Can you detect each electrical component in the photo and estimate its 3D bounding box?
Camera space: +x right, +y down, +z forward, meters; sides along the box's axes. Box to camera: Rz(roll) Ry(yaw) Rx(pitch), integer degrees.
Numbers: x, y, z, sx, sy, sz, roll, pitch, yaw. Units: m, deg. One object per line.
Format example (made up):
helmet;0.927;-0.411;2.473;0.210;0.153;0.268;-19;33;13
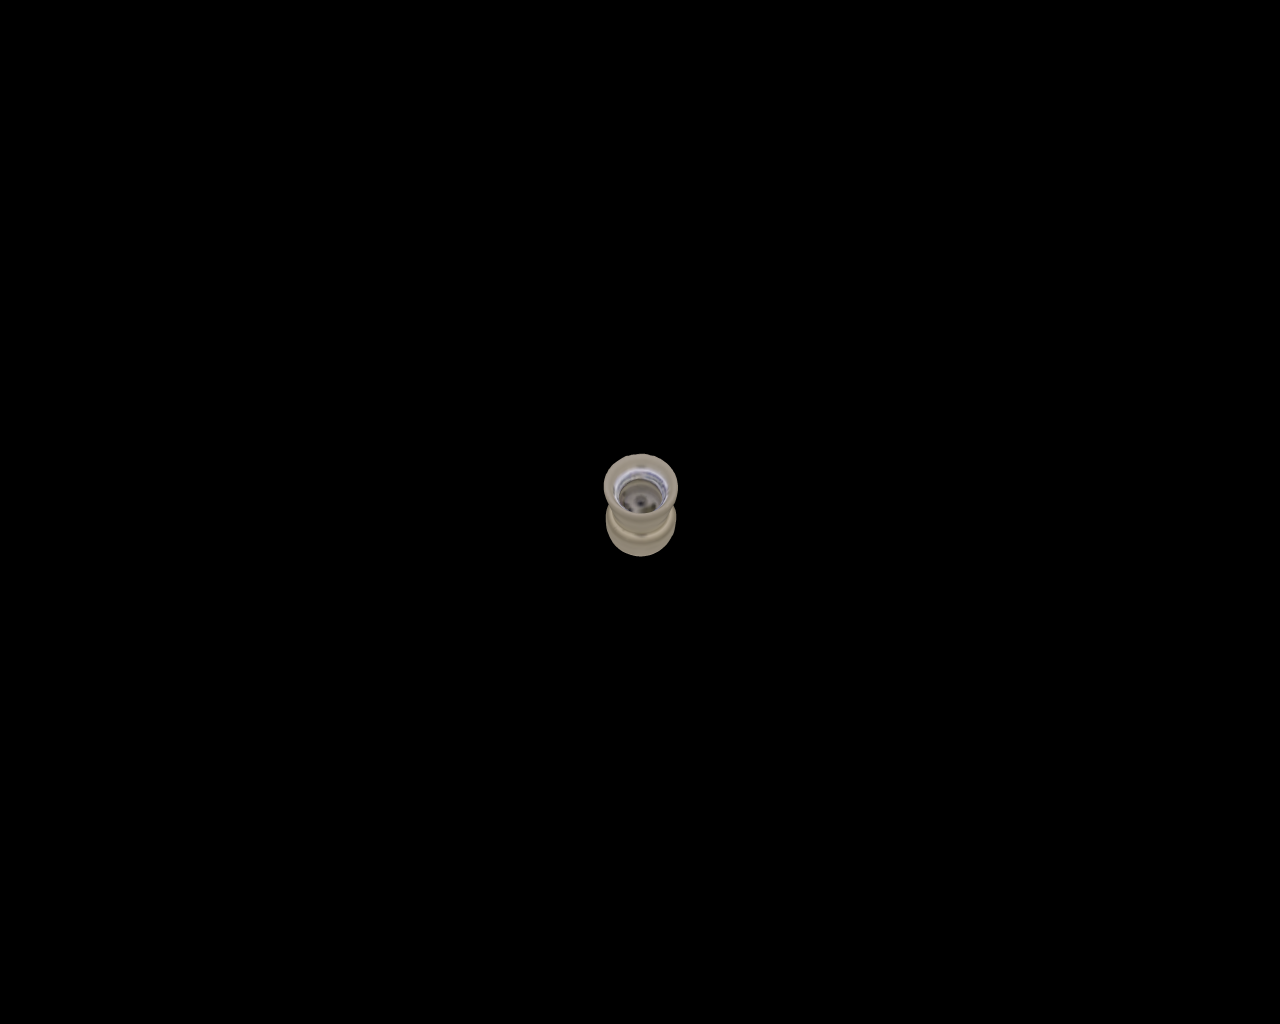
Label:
electrical component;0.001;-0.003;0.650;0.045;0.045;0.055;0;-31;0
